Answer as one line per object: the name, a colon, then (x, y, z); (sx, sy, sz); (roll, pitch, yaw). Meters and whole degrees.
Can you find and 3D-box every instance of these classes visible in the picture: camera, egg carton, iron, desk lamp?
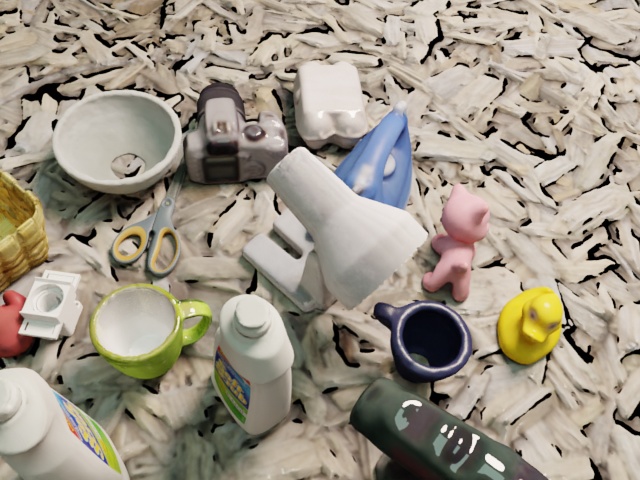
camera: (-0.121, -0.162, 0.810); (0.143, 0.101, 0.136); (-5, 60, -9)
egg carton: (0.013, -0.208, 0.870); (0.107, 0.069, 0.150); (-3, 59, -8)
iron: (0.078, -0.108, 0.775); (0.118, 0.141, 0.258); (22, 59, 7)
desk lamp: (0.006, 0.002, 0.659); (0.203, 0.213, 0.118); (39, 63, 16)

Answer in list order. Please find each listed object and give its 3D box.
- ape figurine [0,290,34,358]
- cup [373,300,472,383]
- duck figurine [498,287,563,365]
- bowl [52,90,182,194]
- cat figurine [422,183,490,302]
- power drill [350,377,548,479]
ape figurine: (-0.364, 0.089, 0.638); (0.078, 0.092, 0.076); (-32, 67, -22)
cup: (0.108, 0.123, 0.667); (0.117, 0.095, 0.092); (30, 61, 12)
duck figurine: (0.270, 0.094, 0.707); (0.077, 0.086, 0.105); (30, 61, 12)
bowl: (-0.270, -0.122, 0.785); (0.167, 0.075, 0.167); (3, 59, -4)
cat figurine: (0.183, -0.003, 0.738); (0.067, 0.118, 0.128); (14, 59, 3)
power drill: (0.126, 0.229, 0.539); (0.229, 0.208, 0.076); (34, 62, 14)
